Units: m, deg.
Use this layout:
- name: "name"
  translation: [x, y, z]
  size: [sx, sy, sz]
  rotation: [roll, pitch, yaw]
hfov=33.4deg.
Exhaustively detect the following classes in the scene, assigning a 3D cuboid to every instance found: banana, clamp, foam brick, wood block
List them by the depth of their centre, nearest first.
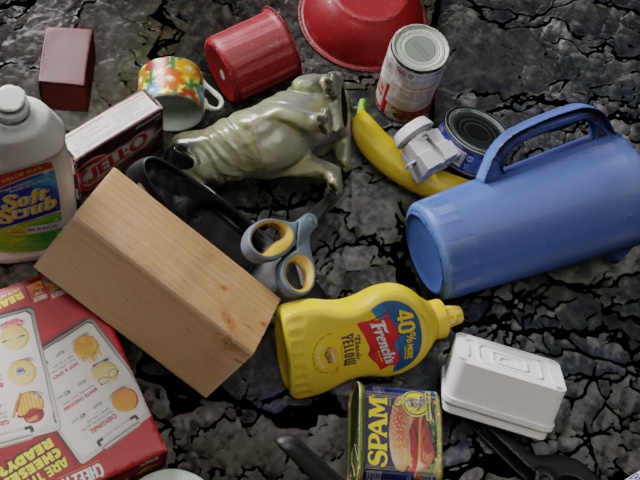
- name: "clamp"
  translation: [0.035, 0.280, 0.984]
  size: [0.209, 0.036, 0.164]
  rotation: [17, 93, -12]
- name: "wood block"
  translation: [-0.152, 0.041, 1.017]
  size: [0.206, 0.091, 0.090]
  rotation: [39, 37, -9]
- name: "clamp"
  translation: [0.206, 0.248, 1.038]
  size: [0.171, 0.039, 0.120]
  rotation: [23, 62, 5]
- name: "foam brick"
  translation: [-0.281, -0.190, 1.187]
  size: [0.053, 0.051, 0.078]
  rotation: [4, 63, -5]
- name: "banana"
  translation: [0.103, -0.088, 1.195]
  size: [0.198, 0.037, 0.069]
  rotation: [39, 65, 12]

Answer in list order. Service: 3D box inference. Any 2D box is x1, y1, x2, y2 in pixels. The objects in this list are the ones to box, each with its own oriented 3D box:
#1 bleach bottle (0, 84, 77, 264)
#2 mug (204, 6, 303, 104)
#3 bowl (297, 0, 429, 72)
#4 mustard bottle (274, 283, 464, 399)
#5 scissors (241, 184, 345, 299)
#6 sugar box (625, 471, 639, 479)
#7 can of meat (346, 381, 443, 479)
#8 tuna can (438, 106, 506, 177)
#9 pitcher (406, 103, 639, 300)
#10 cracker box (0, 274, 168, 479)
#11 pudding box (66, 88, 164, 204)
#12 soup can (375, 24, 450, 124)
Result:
- name: "bleach bottle"
  translation: [-0.286, -0.062, 1.008]
  size: [0.102, 0.251, 0.068]
  rotation: [-6, 64, -11]
- name: "mug"
  translation: [-0.083, -0.210, 1.210]
  size: [0.081, 0.093, 0.117]
  rotation: [-27, 39, -15]
- name: "bowl"
  translation: [0.056, -0.282, 1.277]
  size: [0.162, 0.055, 0.162]
  rotation: [3, 63, -6]
- name: "mustard bottle"
  translation: [0.053, 0.094, 1.070]
  size: [0.191, 0.058, 0.096]
  rotation: [-11, 110, -15]
- name: "scissors"
  translation: [-0.007, 0.001, 1.105]
  size: [0.201, 0.016, 0.096]
  rotation: [-21, 80, -53]
- name: "sugar box"
  translation: [0.278, 0.290, 1.005]
  size: [0.176, 0.048, 0.093]
  rotation: [-25, 101, -16]
- name: "can of meat"
  translation: [0.072, 0.194, 1.039]
  size: [0.084, 0.057, 0.102]
  rotation: [6, 64, -8]
- name: "tuna can"
  translation: [0.172, -0.112, 1.203]
  size: [0.086, 0.034, 0.086]
  rotation: [13, 44, -13]
- name: "pitcher"
  translation: [0.217, -0.033, 1.128]
  size: [0.242, 0.145, 0.149]
  rotation: [-18, 68, -13]
- name: "cracker box"
  translation: [-0.260, 0.146, 1.009]
  size: [0.164, 0.072, 0.214]
  rotation: [-22, 69, -17]
- name: "pudding box"
  translation: [-0.219, -0.098, 1.126]
  size: [0.113, 0.090, 0.039]
  rotation: [-38, 73, -23]
- name: "soup can"
  translation: [0.104, -0.188, 1.209]
  size: [0.068, 0.102, 0.068]
  rotation: [3, 63, -6]
